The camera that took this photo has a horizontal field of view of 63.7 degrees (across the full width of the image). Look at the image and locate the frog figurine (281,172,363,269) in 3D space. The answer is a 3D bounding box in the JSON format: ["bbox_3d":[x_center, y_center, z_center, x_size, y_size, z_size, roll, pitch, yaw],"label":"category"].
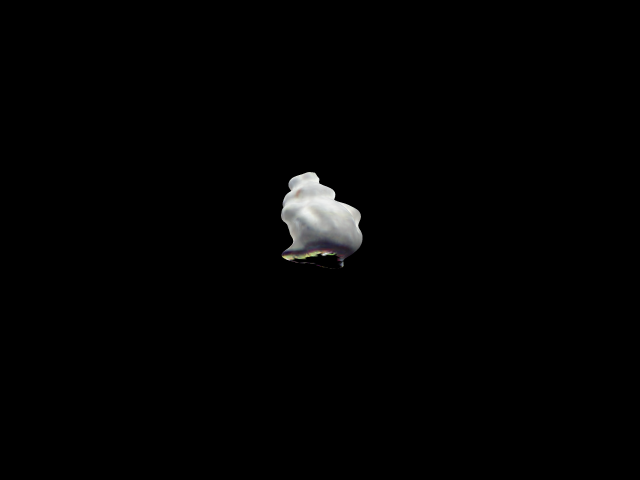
[{"bbox_3d":[0.003,-0.043,0.850,0.137,0.162,0.121,5,-18,-15],"label":"frog figurine"}]
